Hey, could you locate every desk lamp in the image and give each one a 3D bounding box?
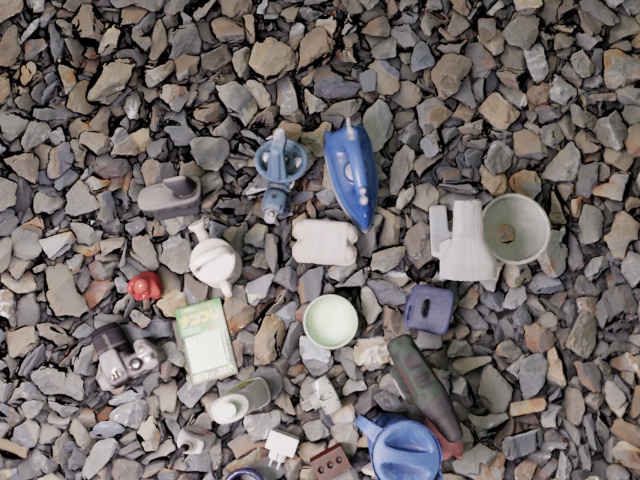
[{"bbox_3d":[0.309,0.000,1.261,0.118,0.213,0.203,-3,80,-1],"label":"desk lamp"}]

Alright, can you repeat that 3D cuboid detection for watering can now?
[{"bbox_3d":[-0.236,0.041,1.251,0.173,0.194,0.101,42,82,6],"label":"watering can"}]

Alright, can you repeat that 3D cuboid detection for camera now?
[{"bbox_3d":[-0.436,0.245,1.258,0.143,0.101,0.137,-28,82,-6],"label":"camera"}]

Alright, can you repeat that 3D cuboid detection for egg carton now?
[{"bbox_3d":[0.012,0.005,1.326,0.150,0.069,0.107,3,80,-1],"label":"egg carton"}]

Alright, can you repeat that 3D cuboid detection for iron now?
[{"bbox_3d":[0.085,-0.152,1.319,0.118,0.141,0.258,-12,80,-3],"label":"iron"}]

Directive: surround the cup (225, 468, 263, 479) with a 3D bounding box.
[{"bbox_3d":[-0.150,0.536,1.217,0.092,0.095,0.117,-35,82,-7],"label":"cup"}]

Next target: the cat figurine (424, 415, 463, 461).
[{"bbox_3d":[0.271,0.416,1.235,0.067,0.118,0.128,-26,81,-5],"label":"cat figurine"}]

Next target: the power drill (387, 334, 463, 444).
[{"bbox_3d":[0.213,0.308,1.207,0.075,0.208,0.229,-30,82,-6],"label":"power drill"}]

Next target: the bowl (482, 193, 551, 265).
[{"bbox_3d":[0.444,-0.020,1.337,0.167,0.075,0.167,0,80,-1],"label":"bowl"}]

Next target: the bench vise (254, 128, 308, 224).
[{"bbox_3d":[-0.082,-0.148,1.275,0.121,0.220,0.207,-8,80,-2],"label":"bench vise"}]

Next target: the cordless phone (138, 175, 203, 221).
[{"bbox_3d":[-0.343,-0.111,1.280,0.147,0.185,0.094,-16,80,-4],"label":"cordless phone"}]

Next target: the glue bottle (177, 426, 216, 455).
[{"bbox_3d":[-0.267,0.424,1.194,0.078,0.173,0.037,13,80,1],"label":"glue bottle"}]

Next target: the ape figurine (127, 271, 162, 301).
[{"bbox_3d":[-0.396,0.105,1.288,0.078,0.092,0.076,29,81,4],"label":"ape figurine"}]

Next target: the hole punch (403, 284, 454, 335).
[{"bbox_3d":[0.244,0.159,1.293,0.101,0.091,0.109,13,80,1],"label":"hole punch"}]
